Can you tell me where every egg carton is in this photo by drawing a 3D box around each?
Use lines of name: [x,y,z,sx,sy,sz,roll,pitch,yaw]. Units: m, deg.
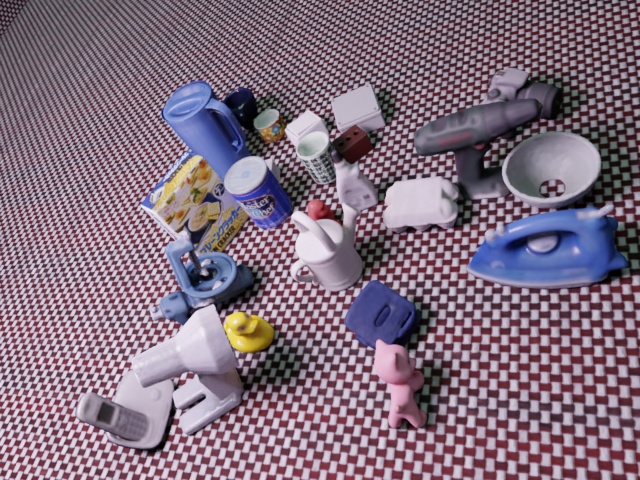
egg carton: [0.200,-0.069,1.137,0.150,0.070,0.107,-6,54,23]

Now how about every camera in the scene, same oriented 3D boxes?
camera: [0.411,-0.286,1.173,0.136,0.101,0.143,21,67,36]

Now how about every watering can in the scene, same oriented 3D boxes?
watering can: [0.009,0.003,1.095,0.100,0.195,0.173,12,62,33]

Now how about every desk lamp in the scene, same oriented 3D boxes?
desk lamp: [-0.219,0.232,1.025,0.203,0.214,0.117,-34,48,0]

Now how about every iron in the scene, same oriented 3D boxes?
iron: [0.364,0.002,0.955,0.257,0.142,0.118,-9,53,20]

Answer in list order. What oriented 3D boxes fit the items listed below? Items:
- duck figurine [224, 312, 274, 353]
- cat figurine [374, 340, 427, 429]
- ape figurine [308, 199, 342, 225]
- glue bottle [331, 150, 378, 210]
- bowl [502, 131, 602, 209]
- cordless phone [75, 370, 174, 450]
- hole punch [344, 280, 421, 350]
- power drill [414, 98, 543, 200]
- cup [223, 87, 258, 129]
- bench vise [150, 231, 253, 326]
duck figurine: [-0.151,0.171,1.122,0.104,0.086,0.077,3,58,28]
cat figurine: [0.125,0.227,0.923,0.067,0.118,0.128,-13,52,18]
ape figurine: [0.003,-0.049,1.205,0.076,0.092,0.078,-9,53,20]
glue bottle: [0.060,-0.125,1.178,0.078,0.174,0.037,-18,50,14]
bowl: [0.427,-0.116,1.056,0.167,0.075,0.167,-13,51,17]
cordless phone: [-0.363,0.300,1.065,0.094,0.186,0.147,-10,52,20]
hole punch: [0.112,0.138,1.013,0.100,0.091,0.109,23,68,37]
power drill: [0.301,-0.169,1.068,0.229,0.209,0.075,-5,54,23]
cup: [-0.197,-0.332,1.512,0.091,0.095,0.117,-26,49,7]
bench vise: [-0.258,0.087,1.147,0.121,0.220,0.207,30,73,39]
